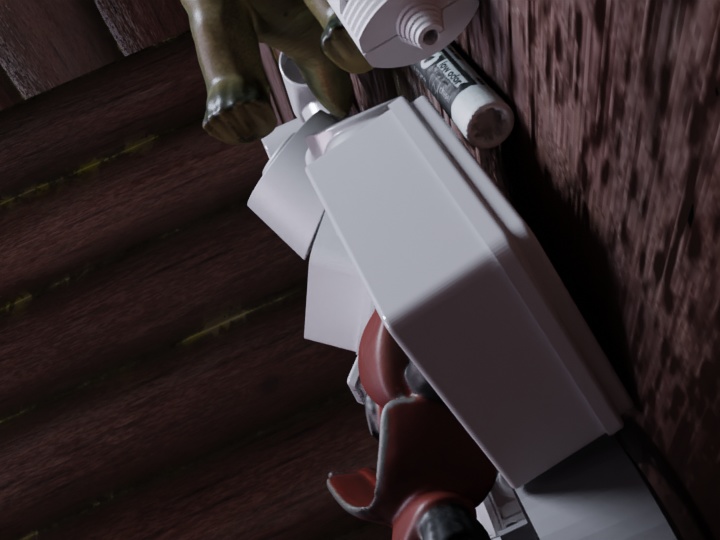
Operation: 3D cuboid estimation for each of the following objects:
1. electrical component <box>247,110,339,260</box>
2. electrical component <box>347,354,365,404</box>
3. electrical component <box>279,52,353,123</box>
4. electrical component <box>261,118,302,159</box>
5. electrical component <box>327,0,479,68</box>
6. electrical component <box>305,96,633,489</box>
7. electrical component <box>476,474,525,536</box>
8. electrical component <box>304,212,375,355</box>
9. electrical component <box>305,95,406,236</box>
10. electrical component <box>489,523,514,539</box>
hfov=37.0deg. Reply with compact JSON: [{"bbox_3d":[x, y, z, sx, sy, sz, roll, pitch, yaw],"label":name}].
[{"bbox_3d":[-0.036,-0.066,0.794,0.064,0.099,0.099,38,177,0],"label":"electrical component"},{"bbox_3d":[0.034,0.047,0.687,0.048,0.099,0.099,22,168,9],"label":"electrical component"},{"bbox_3d":[-0.030,-0.132,0.844,0.077,0.044,0.079,75,170,-74],"label":"electrical component"},{"bbox_3d":[-0.037,-0.099,0.935,0.043,0.077,0.079,74,171,-70],"label":"electrical component"},{"bbox_3d":[0.010,-0.101,0.378,0.081,0.043,0.043,-117,4,-45],"label":"electrical component"},{"bbox_3d":[0.039,0.007,0.401,0.108,0.056,0.108,52,-174,-38],"label":"electrical component"},{"bbox_3d":[0.093,0.135,0.730,0.080,0.051,0.080,156,90,-87],"label":"electrical component"},{"bbox_3d":[0.000,0.000,0.753,0.113,0.057,0.078,98,-172,-55],"label":"electrical component"},{"bbox_3d":[0.009,-0.054,0.569,0.059,0.054,0.095,67,167,-8],"label":"electrical component"},{"bbox_3d":[0.096,0.217,0.728,0.078,0.113,0.057,-121,10,-67],"label":"electrical component"}]
